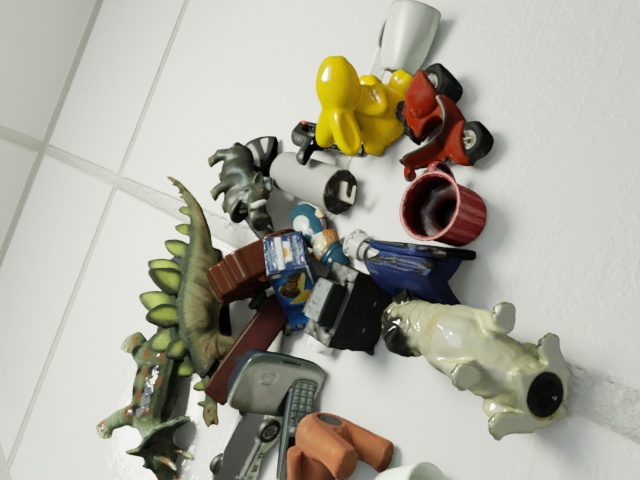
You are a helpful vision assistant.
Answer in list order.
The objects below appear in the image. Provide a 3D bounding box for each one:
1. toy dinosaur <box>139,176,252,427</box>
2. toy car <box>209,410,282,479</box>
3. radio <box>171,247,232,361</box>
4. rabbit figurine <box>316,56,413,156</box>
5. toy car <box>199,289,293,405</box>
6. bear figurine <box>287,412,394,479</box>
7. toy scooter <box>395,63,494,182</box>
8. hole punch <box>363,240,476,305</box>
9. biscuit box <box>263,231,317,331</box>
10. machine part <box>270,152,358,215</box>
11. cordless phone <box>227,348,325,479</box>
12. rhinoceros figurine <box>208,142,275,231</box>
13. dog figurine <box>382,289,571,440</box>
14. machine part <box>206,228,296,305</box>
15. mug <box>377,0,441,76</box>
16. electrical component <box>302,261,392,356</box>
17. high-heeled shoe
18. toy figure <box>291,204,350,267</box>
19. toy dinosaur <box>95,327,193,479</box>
[{"bbox_3d":[-0.219,0.096,0.977,0.105,0.198,0.471,-45,44,51],"label":"toy dinosaur"},{"bbox_3d":[-0.120,0.342,0.891,0.074,0.056,0.201,34,101,42],"label":"toy car"},{"bbox_3d":[-0.256,0.124,1.114,0.131,0.073,0.230,-37,52,30],"label":"radio"},{"bbox_3d":[0.052,-0.215,0.850,0.122,0.173,0.162,29,92,45],"label":"rabbit figurine"},{"bbox_3d":[-0.117,0.178,0.898,0.202,0.089,0.053,-55,4,-13],"label":"toy car"},{"bbox_3d":[-0.002,0.339,0.718,0.132,0.120,0.195,14,86,45],"label":"bear figurine"},{"bbox_3d":[0.161,-0.161,0.787,0.135,0.075,0.184,-40,53,31],"label":"toy scooter"},{"bbox_3d":[0.129,0.046,0.708,0.142,0.115,0.092,13,92,49],"label":"hole punch"},{"bbox_3d":[-0.034,0.068,0.808,0.059,0.202,0.063,-13,57,2],"label":"biscuit box"},{"bbox_3d":[-0.014,-0.103,0.945,0.243,0.079,0.079,28,95,48],"label":"machine part"},{"bbox_3d":[-0.072,0.263,0.798,0.089,0.146,0.184,-24,54,47],"label":"cordless phone"},{"bbox_3d":[-0.140,-0.095,0.986,0.112,0.073,0.190,-21,56,0],"label":"rhinoceros figurine"},{"bbox_3d":[0.172,0.135,0.625,0.121,0.172,0.191,-41,13,-13],"label":"dog figurine"},{"bbox_3d":[-0.102,0.048,0.894,0.179,0.179,0.056,-35,77,33],"label":"machine part"},{"bbox_3d":[0.132,-0.326,0.879,0.110,0.080,0.107,22,99,44],"label":"mug"},{"bbox_3d":[0.040,0.096,0.761,0.058,0.134,0.115,20,90,48],"label":"electrical component"},{"bbox_3d":[-0.098,-0.097,1.060,0.145,0.086,0.249,-33,65,-3],"label":"high-heeled shoe"},{"bbox_3d":[-0.001,-0.001,0.907,0.155,0.058,0.064,54,153,42],"label":"toy figure"},{"bbox_3d":[-0.333,0.288,1.102,0.192,0.131,0.405,-18,57,28],"label":"toy dinosaur"}]
